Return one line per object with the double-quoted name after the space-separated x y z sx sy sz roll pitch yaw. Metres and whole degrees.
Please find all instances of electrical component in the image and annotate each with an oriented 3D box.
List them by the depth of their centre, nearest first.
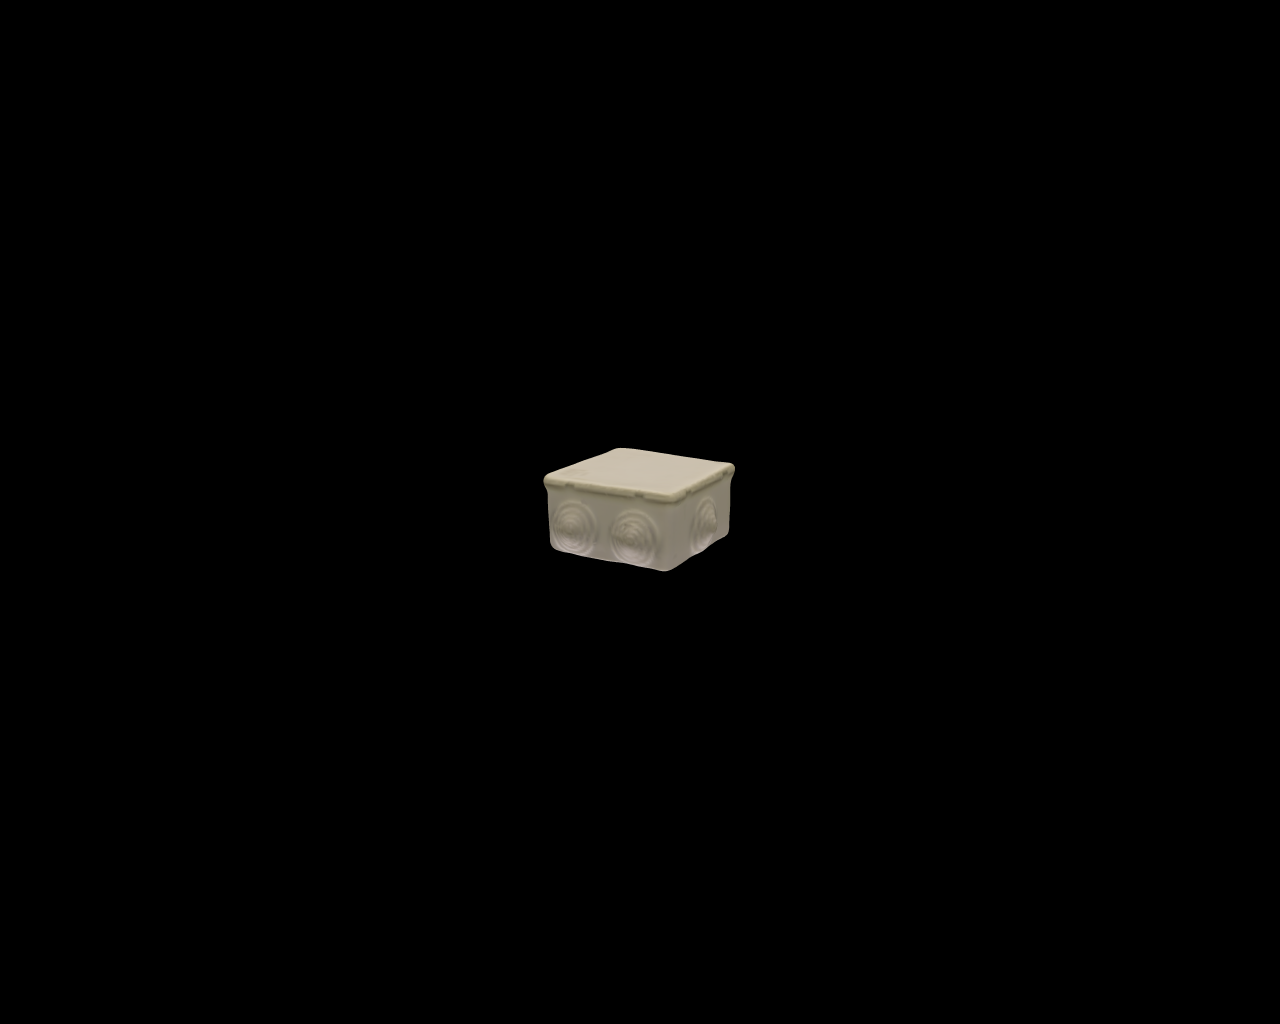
0.001 -0.003 0.650 0.100 0.048 0.100 9 19 29 "electrical component"
